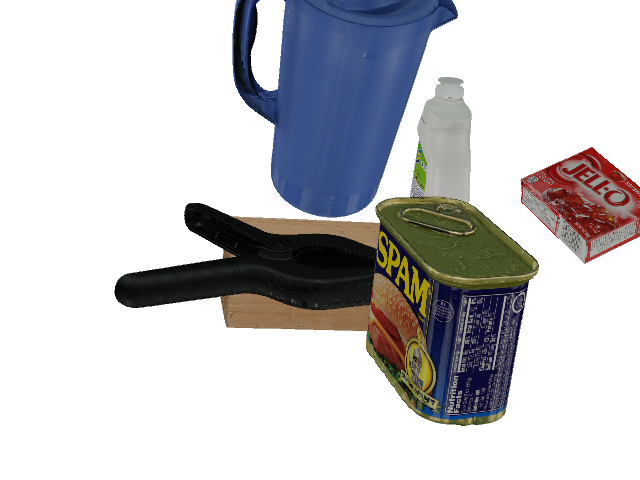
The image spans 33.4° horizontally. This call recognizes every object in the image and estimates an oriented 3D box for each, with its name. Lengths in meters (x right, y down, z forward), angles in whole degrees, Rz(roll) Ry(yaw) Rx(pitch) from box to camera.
[{"bbox_3d":[0.135,-0.055,1.198,0.068,0.251,0.102,-1,24,-12],"label":"bleach bottle"},{"bbox_3d":[-0.036,0.014,0.823,0.210,0.036,0.164,4,25,5],"label":"clamp"},{"bbox_3d":[0.009,0.034,1.055,0.206,0.091,0.090,3,16,-10],"label":"wood block"},{"bbox_3d":[0.062,0.034,0.548,0.057,0.084,0.102,-3,24,-18],"label":"can of meat"},{"bbox_3d":[0.216,-0.031,0.861,0.073,0.030,0.089,-24,47,-16],"label":"gelatin box"},{"bbox_3d":[0.010,-0.141,0.970,0.149,0.243,0.144,40,51,24],"label":"pitcher"}]
